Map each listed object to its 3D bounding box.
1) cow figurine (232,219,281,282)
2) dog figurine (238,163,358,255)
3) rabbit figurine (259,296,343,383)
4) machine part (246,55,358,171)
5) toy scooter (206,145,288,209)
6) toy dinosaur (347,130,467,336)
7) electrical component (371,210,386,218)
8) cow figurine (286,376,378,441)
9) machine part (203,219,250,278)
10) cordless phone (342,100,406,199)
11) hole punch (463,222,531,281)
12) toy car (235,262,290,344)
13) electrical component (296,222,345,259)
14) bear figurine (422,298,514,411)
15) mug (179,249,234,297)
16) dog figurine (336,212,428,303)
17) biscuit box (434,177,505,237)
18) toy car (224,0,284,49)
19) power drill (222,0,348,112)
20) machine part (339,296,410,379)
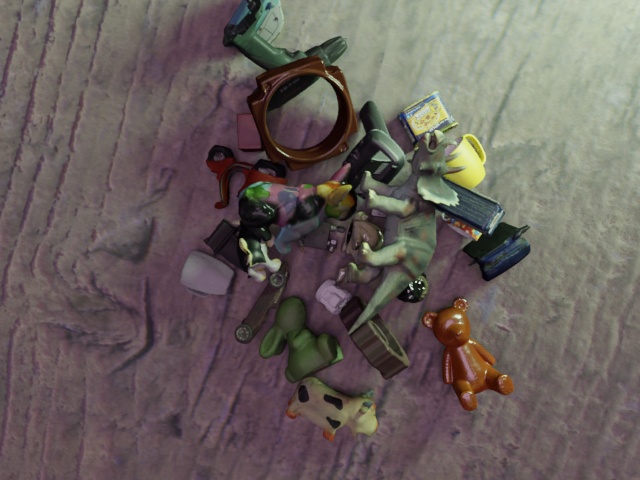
[{"bbox_3d":[-0.145,-0.003,1.130,0.068,0.098,0.167,-28,55,18],"label":"cow figurine"},{"bbox_3d":[-0.034,-0.083,1.078,0.219,0.108,0.191,-35,122,28],"label":"dog figurine"},{"bbox_3d":[-0.049,0.212,1.171,0.159,0.121,0.170,-31,72,12],"label":"rabbit figurine"},{"bbox_3d":[-0.034,-0.257,1.102,0.201,0.087,0.200,-20,118,-2],"label":"machine part"},{"bbox_3d":[-0.168,-0.120,1.170,0.184,0.075,0.135,17,99,3],"label":"toy scooter"},{"bbox_3d":[0.163,-0.007,1.031,0.192,0.131,0.404,8,100,-6],"label":"toy dinosaur"},{"bbox_3d":[0.139,-0.069,1.172,0.063,0.021,0.094,7,94,5],"label":"electrical component"},{"bbox_3d":[0.036,0.364,1.171,0.195,0.085,0.127,28,101,4],"label":"cow figurine"},{"bbox_3d":[-0.187,0.023,1.195,0.139,0.039,0.084,43,90,3],"label":"machine part"},{"bbox_3d":[0.094,-0.195,1.141,0.089,0.146,0.184,7,54,-30],"label":"cordless phone"},{"bbox_3d":[0.375,0.032,1.116,0.142,0.116,0.092,-32,98,6],"label":"hole punch"},{"bbox_3d":[-0.120,0.138,1.169,0.053,0.089,0.202,33,93,3],"label":"toy car"},{"bbox_3d":[-0.004,-0.005,1.175,0.102,0.045,0.078,16,95,4],"label":"electrical component"},{"bbox_3d":[0.302,0.230,1.122,0.120,0.132,0.195,-20,97,-3],"label":"bear figurine"},{"bbox_3d":[-0.250,0.087,1.186,0.107,0.081,0.109,21,118,-3],"label":"mug"},{"bbox_3d":[0.145,0.039,1.149,0.191,0.121,0.172,10,97,-10],"label":"dog figurine"},{"bbox_3d":[0.270,-0.081,1.094,0.203,0.059,0.063,34,94,36],"label":"biscuit box"},{"bbox_3d":[-0.131,-0.464,1.141,0.103,0.109,0.161,31,104,-14],"label":"toy car"},{"bbox_3d":[-0.081,-0.394,1.112,0.232,0.207,0.086,-42,45,13],"label":"power drill"},{"bbox_3d":[0.110,0.200,1.111,0.056,0.179,0.179,-38,89,9],"label":"machine part"}]
